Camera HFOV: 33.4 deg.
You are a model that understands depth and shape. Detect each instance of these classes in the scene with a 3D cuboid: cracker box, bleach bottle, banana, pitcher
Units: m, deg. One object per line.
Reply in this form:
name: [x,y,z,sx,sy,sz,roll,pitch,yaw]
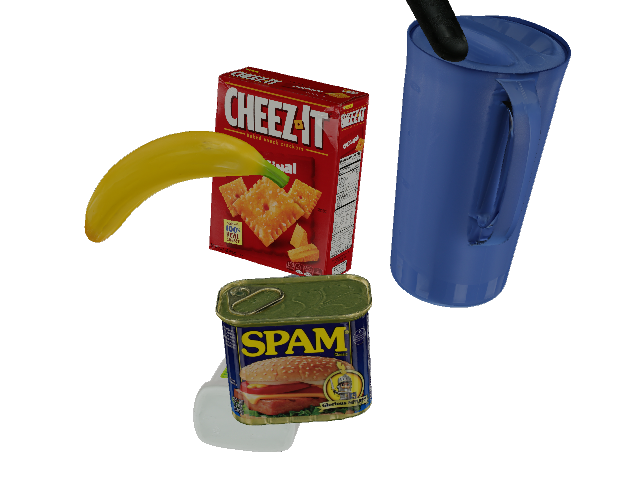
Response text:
cracker box: [-0.041,-0.075,1.215,0.164,0.214,0.072,17,25,26]
bleach bottle: [-0.055,0.127,1.112,0.102,0.068,0.250,7,20,5]
banana: [-0.124,-0.046,0.844,0.198,0.069,0.037,-14,20,29]
pitcher: [0.129,-0.060,0.914,0.145,0.243,0.149,22,35,24]

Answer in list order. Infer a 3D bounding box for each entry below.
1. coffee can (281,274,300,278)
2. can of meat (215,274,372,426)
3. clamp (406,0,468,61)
coffee can: [-0.015,0.128,1.502,0.103,0.140,0.103,0,19,0]
can of meat: [-0.015,0.074,0.715,0.102,0.084,0.057,-3,26,1]
clamp: [0.045,-0.227,0.736,0.210,0.164,0.036,25,-24,-13]
